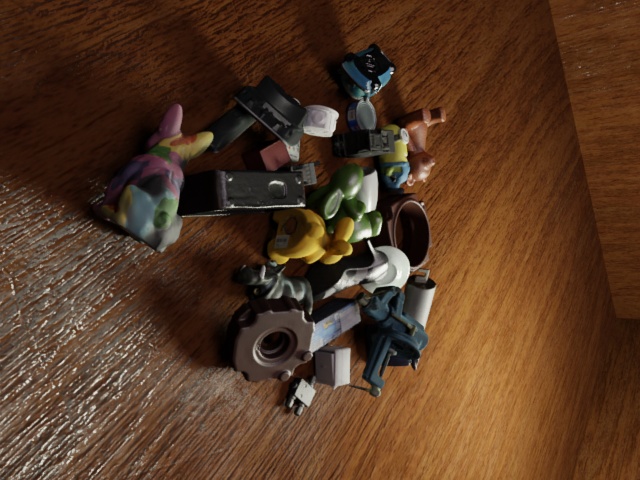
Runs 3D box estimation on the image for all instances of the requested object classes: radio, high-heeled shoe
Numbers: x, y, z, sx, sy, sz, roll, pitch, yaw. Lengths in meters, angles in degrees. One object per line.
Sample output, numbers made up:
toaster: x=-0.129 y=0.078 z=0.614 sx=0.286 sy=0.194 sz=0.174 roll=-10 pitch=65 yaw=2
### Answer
radio: x=-0.140 y=-0.085 z=0.981 sx=0.229 sy=0.131 sz=0.073 roll=-8 pitch=93 yaw=-49
high-heeled shoe: x=0.057 y=0.097 z=1.239 sx=0.249 sy=0.086 sz=0.145 roll=-37 pitch=137 yaw=-14

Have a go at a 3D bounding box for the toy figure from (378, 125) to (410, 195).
toy figure: x=0.189 y=-0.210 z=1.404 sx=0.089 sy=0.082 sz=0.180 roll=-2 pitch=99 yaw=-14

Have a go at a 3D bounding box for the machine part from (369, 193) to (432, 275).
machine part: x=0.211 y=-0.015 z=1.418 sx=0.201 sy=0.087 sz=0.201 roll=-27 pitch=110 yaw=-47

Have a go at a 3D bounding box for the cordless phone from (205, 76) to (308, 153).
cordless phone: x=-0.125 y=-0.208 z=1.018 sx=0.146 sy=0.088 sz=0.184 roll=42 pitch=62 yaw=0

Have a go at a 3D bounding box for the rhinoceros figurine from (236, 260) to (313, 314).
rhinoceros figurine: x=-0.086 y=0.098 z=1.081 sx=0.190 sy=0.073 sz=0.112 roll=18 pitch=77 yaw=-48

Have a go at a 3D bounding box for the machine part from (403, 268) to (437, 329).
machine part: x=0.251 y=0.180 z=1.416 sx=0.079 sy=0.079 sz=0.243 roll=-21 pitch=129 yaw=-47

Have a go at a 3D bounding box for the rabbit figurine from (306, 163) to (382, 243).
rabbit figurine: x=0.048 y=-0.088 z=1.212 sx=0.159 sy=0.121 sz=0.170 roll=-15 pitch=117 yaw=-28

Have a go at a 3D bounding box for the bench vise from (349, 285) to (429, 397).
bench vise: x=0.148 y=0.230 z=1.219 sx=0.223 sy=0.129 sz=0.240 roll=44 pitch=59 yaw=-33

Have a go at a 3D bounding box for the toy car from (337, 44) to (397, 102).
toy car: x=0.104 y=-0.395 z=1.297 sx=0.109 sy=0.103 sz=0.162 roll=47 pitch=52 yaw=-2

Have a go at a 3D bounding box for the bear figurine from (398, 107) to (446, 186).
bear figurine: x=0.281 y=-0.255 z=1.479 sx=0.120 sy=0.132 sz=0.195 roll=-12 pitch=91 yaw=-43

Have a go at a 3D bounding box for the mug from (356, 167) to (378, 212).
mug: x=0.106 y=-0.120 z=1.314 sx=0.109 sy=0.081 sz=0.107 roll=-37 pitch=126 yaw=-50

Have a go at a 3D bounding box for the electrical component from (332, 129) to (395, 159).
electrical component: x=0.113 y=-0.230 z=1.291 sx=0.134 sy=0.115 sz=0.058 roll=-8 pitch=96 yaw=-47

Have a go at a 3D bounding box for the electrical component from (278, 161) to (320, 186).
electrical component: x=-0.046 y=-0.137 z=1.138 sx=0.119 sy=0.075 sz=0.047 roll=-18 pitch=102 yaw=-51

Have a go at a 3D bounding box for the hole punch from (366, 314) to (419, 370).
hole punch: x=0.180 y=0.259 z=1.355 sx=0.092 sy=0.116 sz=0.142 roll=-6 pitch=93 yaw=-41

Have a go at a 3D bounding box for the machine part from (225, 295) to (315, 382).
machine part: x=-0.093 y=0.189 z=1.019 sx=0.179 sy=0.056 sz=0.179 roll=-10 pitch=118 yaw=-21

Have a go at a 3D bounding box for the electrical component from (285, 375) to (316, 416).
electrical component: x=-0.040 y=0.327 z=1.162 sx=0.063 sy=0.021 sz=0.094 roll=52 pitch=53 yaw=-33

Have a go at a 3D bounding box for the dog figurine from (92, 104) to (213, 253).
dog figurine: x=-0.244 y=-0.103 z=0.837 sx=0.108 sy=0.192 sz=0.219 roll=38 pitch=76 yaw=-34

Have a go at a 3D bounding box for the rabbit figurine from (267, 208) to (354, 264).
rabbit figurine: x=-0.002 y=-0.003 z=1.126 sx=0.173 sy=0.162 sz=0.122 roll=34 pitch=52 yaw=-48

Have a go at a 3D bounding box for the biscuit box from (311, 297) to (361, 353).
biscuit box: x=0.007 y=0.189 z=1.192 sx=0.202 sy=0.063 sz=0.059 roll=-22 pitch=106 yaw=-47
